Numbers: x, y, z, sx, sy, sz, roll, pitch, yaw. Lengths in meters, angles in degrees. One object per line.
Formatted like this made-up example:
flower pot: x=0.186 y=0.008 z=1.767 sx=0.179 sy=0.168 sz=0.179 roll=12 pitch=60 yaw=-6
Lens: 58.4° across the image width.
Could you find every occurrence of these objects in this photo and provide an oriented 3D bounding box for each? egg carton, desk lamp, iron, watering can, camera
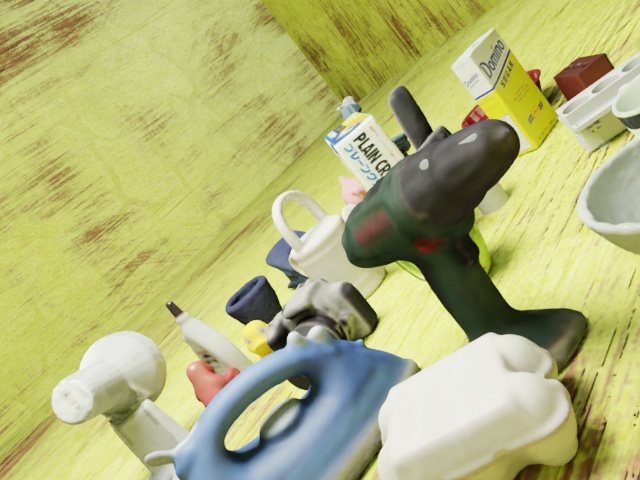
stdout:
egg carton: x=0.109 y=0.135 z=0.420 sx=0.150 sy=0.069 sz=0.107 roll=-36 pitch=14 yaw=18
desk lamp: x=-0.253 y=0.239 z=0.774 sx=0.118 sy=0.214 sz=0.203 roll=-40 pitch=13 yaw=4
iron: x=-0.031 y=0.167 z=0.547 sx=0.258 sy=0.141 sz=0.118 roll=-44 pitch=14 yaw=-16
watering can: x=0.009 y=0.002 z=0.863 sx=0.172 sy=0.194 sz=0.101 roll=-35 pitch=15 yaw=24
camera: x=-0.017 y=0.125 z=0.738 sx=0.143 sy=0.101 sz=0.137 roll=-32 pitch=16 yaw=32

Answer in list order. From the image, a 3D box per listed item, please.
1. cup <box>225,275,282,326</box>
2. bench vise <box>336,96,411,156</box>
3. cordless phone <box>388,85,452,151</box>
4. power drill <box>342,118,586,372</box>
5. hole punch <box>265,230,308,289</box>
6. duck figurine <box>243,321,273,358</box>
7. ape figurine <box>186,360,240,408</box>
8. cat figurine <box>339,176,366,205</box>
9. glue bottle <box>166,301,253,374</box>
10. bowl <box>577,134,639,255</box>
cup: x=-0.111 y=0.127 z=1.009 sx=0.117 sy=0.095 sz=0.092 roll=-23 pitch=22 yaw=53
bench vise: x=0.115 y=-0.182 z=1.111 sx=0.121 sy=0.220 sz=0.207 roll=-38 pitch=13 yaw=10
cordless phone: x=0.162 y=-0.170 z=1.018 sx=0.094 sy=0.185 sz=0.148 roll=-23 pitch=22 yaw=51
power drill: x=0.120 y=0.016 z=0.473 sx=0.076 sy=0.208 sz=0.229 roll=-48 pitch=15 yaw=-27
hole punch: x=-0.036 y=0.029 z=1.129 sx=0.109 sy=0.091 sz=0.101 roll=-49 pitch=16 yaw=-32
duck figurine: x=-0.078 y=0.154 z=0.846 sx=0.077 sy=0.086 sz=0.104 roll=-40 pitch=13 yaw=2
ape figurine: x=-0.162 y=0.217 z=0.862 sx=0.077 sy=0.092 sz=0.076 roll=-34 pitch=15 yaw=25
cat figurine: x=0.086 y=-0.089 z=1.115 sx=0.067 sy=0.118 sz=0.128 roll=-32 pitch=15 yaw=30
glue bottle: x=-0.188 y=0.164 z=0.929 sx=0.078 sy=0.173 sz=0.037 roll=-27 pitch=19 yaw=44
bowl: x=0.297 y=-0.037 z=0.447 sx=0.167 sy=0.075 sz=0.167 roll=-38 pitch=13 yaw=11
